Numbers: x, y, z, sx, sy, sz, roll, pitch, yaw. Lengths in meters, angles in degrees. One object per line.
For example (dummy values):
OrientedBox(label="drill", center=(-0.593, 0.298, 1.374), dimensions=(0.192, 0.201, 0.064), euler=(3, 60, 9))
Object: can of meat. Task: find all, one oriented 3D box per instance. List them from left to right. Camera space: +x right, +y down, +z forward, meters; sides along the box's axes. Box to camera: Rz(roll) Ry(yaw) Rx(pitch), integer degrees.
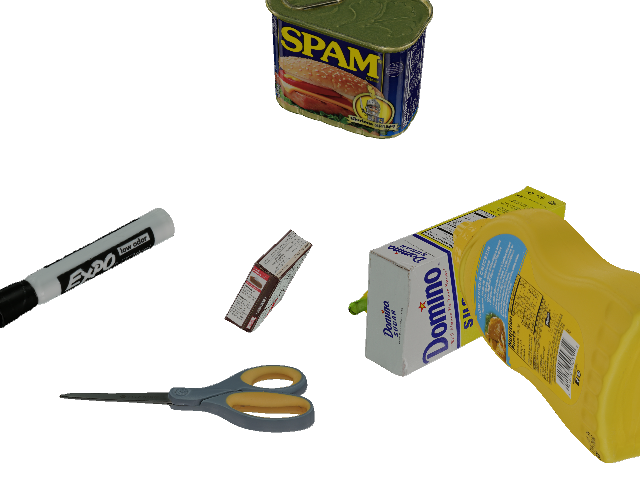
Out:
OrientedBox(label="can of meat", center=(0.017, -0.120, 0.689), dimensions=(0.102, 0.057, 0.084), euler=(21, -36, 16))

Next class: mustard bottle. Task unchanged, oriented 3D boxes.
OrientedBox(label="mustard bottle", center=(0.129, 0.036, 0.615), dimensions=(0.058, 0.096, 0.192), euler=(-10, 29, -20))

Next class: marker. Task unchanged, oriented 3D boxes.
OrientedBox(label="marker", center=(-0.132, 0.014, 0.585), dimensions=(0.120, 0.020, 0.020), euler=(-31, 19, -36))

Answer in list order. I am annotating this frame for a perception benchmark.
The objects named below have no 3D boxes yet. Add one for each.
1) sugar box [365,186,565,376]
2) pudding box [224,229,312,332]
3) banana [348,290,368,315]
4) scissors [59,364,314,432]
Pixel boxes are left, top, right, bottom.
OrientedBox(label="sugar box", center=(0.112, 0.028, 0.807), dimensions=(0.175, 0.093, 0.048), euler=(-24, 36, -38))
OrientedBox(label="pudding box", center=(-0.060, 0.048, 1.264), dimensions=(0.039, 0.090, 0.113), euler=(32, 28, 5))
OrientedBox(label="banana", center=(0.117, 0.023, 1.035), dimensions=(0.198, 0.037, 0.069), euler=(-33, -1, 0))
OrientedBox(label="scissors", center=(-0.098, 0.119, 0.862), dimensions=(0.202, 0.016, 0.096), euler=(7, 22, 15))
